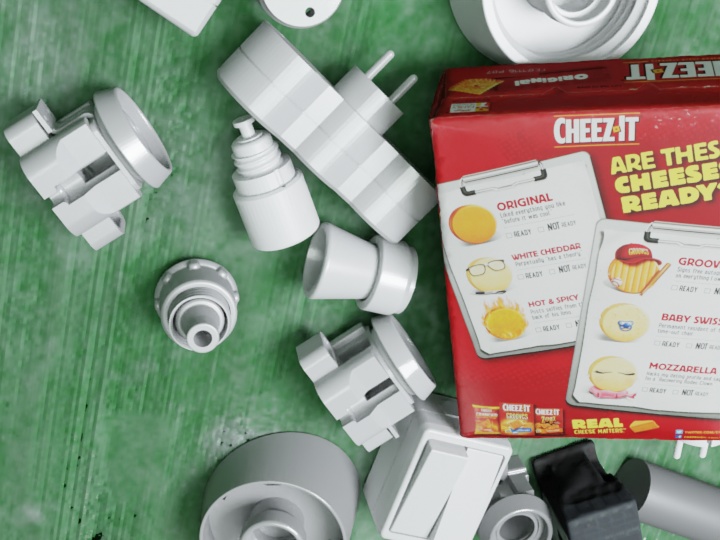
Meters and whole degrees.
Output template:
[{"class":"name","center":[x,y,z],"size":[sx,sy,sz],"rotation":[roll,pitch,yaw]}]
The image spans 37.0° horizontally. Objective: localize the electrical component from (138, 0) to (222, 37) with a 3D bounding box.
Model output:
[{"class":"electrical component","center":[-0.096,-0.171,0.524],"size":[0.083,0.047,0.075],"rotation":[32,101,-22]}]

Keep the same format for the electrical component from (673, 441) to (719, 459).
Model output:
[{"class":"electrical component","center":[0.222,0.090,0.701],"size":[0.083,0.047,0.075],"rotation":[0,112,-12]}]

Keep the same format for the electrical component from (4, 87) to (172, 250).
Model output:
[{"class":"electrical component","center":[-0.135,-0.058,0.557],"size":[0.057,0.058,0.078],"rotation":[-31,115,4]}]

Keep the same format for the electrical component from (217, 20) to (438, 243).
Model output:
[{"class":"electrical component","center":[-0.002,-0.084,0.577],"size":[0.074,0.052,0.138],"rotation":[-45,114,8]}]

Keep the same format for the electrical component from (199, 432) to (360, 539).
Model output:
[{"class":"electrical component","center":[-0.050,0.155,0.672],"size":[0.099,0.064,0.099],"rotation":[1,113,2]}]

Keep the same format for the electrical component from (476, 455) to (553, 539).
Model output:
[{"class":"electrical component","center":[0.095,0.157,0.696],"size":[0.048,0.055,0.066],"rotation":[-10,114,-8]}]

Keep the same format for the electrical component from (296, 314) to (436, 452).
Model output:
[{"class":"electrical component","center":[0.008,0.062,0.638],"size":[0.057,0.058,0.078],"rotation":[-33,115,5]}]

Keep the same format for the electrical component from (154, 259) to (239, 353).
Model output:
[{"class":"electrical component","center":[-0.089,0.025,0.598],"size":[0.048,0.062,0.048],"rotation":[-4,113,-11]}]

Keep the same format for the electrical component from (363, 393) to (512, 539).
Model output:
[{"class":"electrical component","center":[0.046,0.133,0.673],"size":[0.062,0.061,0.096],"rotation":[16,108,-18]}]

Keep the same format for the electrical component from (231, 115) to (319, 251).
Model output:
[{"class":"electrical component","center":[-0.051,-0.047,0.589],"size":[0.040,0.040,0.078],"rotation":[-21,115,-3]}]

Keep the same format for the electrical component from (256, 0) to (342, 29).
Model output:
[{"class":"electrical component","center":[-0.033,-0.148,0.543],"size":[0.045,0.055,0.045],"rotation":[-4,113,-11]}]

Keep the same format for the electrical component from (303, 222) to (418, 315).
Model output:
[{"class":"electrical component","center":[0.000,0.000,0.617],"size":[0.055,0.045,0.045],"rotation":[13,109,-18]}]

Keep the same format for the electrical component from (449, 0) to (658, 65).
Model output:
[{"class":"electrical component","center":[0.106,-0.153,0.568],"size":[0.108,0.060,0.108],"rotation":[-4,113,-11]}]
